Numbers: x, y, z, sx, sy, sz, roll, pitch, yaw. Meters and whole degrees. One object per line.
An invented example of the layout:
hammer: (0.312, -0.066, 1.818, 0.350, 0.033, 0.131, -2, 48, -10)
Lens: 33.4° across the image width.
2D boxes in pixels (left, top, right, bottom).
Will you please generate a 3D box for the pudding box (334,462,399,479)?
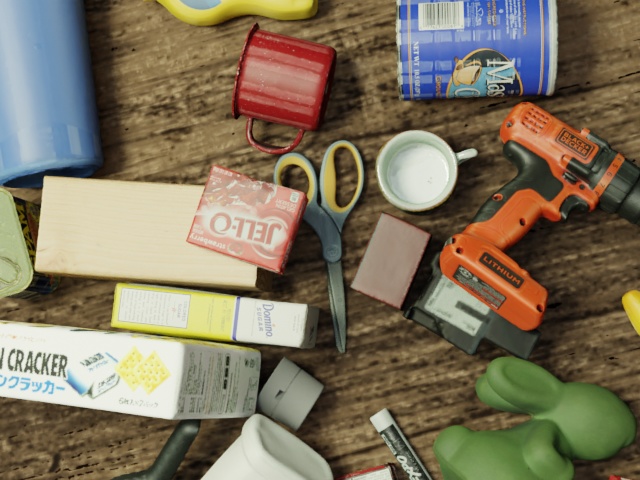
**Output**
pudding box: (0.039, 0.270, 0.979, 0.090, 0.039, 0.113, -17, 80, 7)

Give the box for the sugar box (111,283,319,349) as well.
sugar box: (-0.093, 0.072, 0.986, 0.176, 0.093, 0.048, 8, 86, 8)

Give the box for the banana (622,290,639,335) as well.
banana: (0.363, 0.104, 0.958, 0.198, 0.037, 0.069, 16, 68, 7)

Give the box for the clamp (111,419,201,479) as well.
clamp: (-0.141, 0.245, 0.995, 0.172, 0.039, 0.120, -36, 108, 15)

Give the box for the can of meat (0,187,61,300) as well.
can of meat: (-0.295, 0.007, 1.022, 0.057, 0.084, 0.102, -18, 83, 5)

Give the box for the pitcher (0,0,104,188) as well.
pitcher: (-0.290, -0.175, 1.017, 0.149, 0.144, 0.243, -13, 86, 27)

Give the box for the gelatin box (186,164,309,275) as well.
gelatin box: (-0.063, -0.018, 0.931, 0.089, 0.030, 0.073, 18, 86, 9)

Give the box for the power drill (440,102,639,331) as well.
power drill: (0.210, -0.013, 0.953, 0.184, 0.057, 0.187, 34, 69, 11)

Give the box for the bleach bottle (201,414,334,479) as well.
bleach bottle: (-0.103, 0.274, 0.960, 0.102, 0.068, 0.251, 38, 107, -20)

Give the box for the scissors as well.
scissors: (-0.007, 0.001, 1.017, 0.096, 0.016, 0.202, 10, 87, -2)

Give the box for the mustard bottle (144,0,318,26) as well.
mustard bottle: (-0.100, -0.258, 1.036, 0.192, 0.058, 0.096, -3, 85, 7)

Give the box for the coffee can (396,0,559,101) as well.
coffee can: (0.142, -0.181, 0.977, 0.140, 0.102, 0.103, -1, 84, 7)

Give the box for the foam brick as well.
foam brick: (0.067, 0.021, 0.992, 0.051, 0.053, 0.078, 22, 89, 9)

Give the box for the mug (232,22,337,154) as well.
mug: (-0.034, -0.138, 1.005, 0.081, 0.093, 0.117, 14, 98, 3)

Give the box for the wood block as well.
wood block: (-0.149, -0.004, 1.002, 0.206, 0.090, 0.091, 4, 85, 8)

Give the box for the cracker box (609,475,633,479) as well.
cracker box: (0.296, 0.320, 0.886, 0.164, 0.072, 0.214, 13, 103, -1)

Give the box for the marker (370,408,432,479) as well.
marker: (0.087, 0.211, 0.988, 0.020, 0.020, 0.121, -34, 81, 3)
